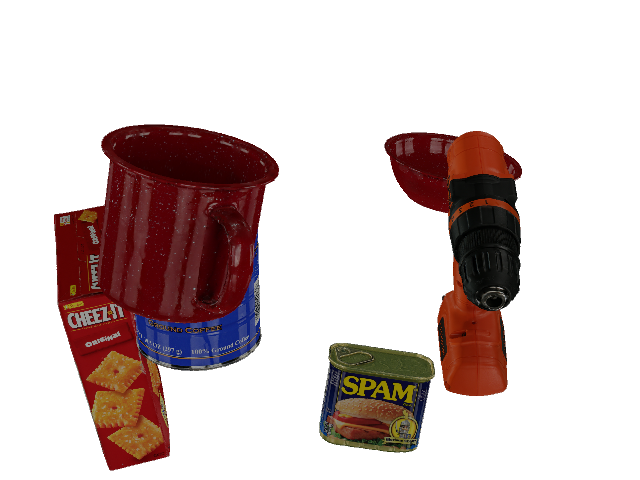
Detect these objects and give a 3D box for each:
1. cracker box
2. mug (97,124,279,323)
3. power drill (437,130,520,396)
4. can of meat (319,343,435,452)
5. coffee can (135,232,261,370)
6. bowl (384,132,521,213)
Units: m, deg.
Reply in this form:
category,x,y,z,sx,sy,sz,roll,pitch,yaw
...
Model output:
category,x,y,z,sx,sy,sz,roll,pitch,yaw
cracker box,-0.209,0.095,1.075,0.072,0.214,0.164,-12,34,-8
mug,-0.068,-0.004,0.561,0.093,0.081,0.117,-5,27,-36
power drill,0.126,0.034,0.840,0.057,0.188,0.184,2,41,4
can of meat,0.052,0.152,1.025,0.102,0.084,0.057,9,18,-1
coffee can,-0.099,0.016,0.840,0.103,0.140,0.103,0,26,0
bowl,0.149,-0.074,1.244,0.162,0.055,0.162,8,24,-4
